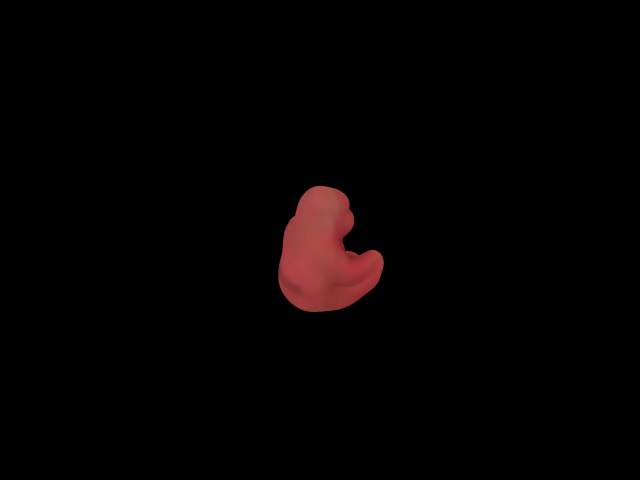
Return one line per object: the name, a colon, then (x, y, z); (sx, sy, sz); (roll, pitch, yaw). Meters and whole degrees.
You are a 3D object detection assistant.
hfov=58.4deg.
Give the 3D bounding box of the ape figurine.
ape figurine: (0.004, 0.001, 0.400); (0.076, 0.092, 0.077); (-27, 53, -22)
